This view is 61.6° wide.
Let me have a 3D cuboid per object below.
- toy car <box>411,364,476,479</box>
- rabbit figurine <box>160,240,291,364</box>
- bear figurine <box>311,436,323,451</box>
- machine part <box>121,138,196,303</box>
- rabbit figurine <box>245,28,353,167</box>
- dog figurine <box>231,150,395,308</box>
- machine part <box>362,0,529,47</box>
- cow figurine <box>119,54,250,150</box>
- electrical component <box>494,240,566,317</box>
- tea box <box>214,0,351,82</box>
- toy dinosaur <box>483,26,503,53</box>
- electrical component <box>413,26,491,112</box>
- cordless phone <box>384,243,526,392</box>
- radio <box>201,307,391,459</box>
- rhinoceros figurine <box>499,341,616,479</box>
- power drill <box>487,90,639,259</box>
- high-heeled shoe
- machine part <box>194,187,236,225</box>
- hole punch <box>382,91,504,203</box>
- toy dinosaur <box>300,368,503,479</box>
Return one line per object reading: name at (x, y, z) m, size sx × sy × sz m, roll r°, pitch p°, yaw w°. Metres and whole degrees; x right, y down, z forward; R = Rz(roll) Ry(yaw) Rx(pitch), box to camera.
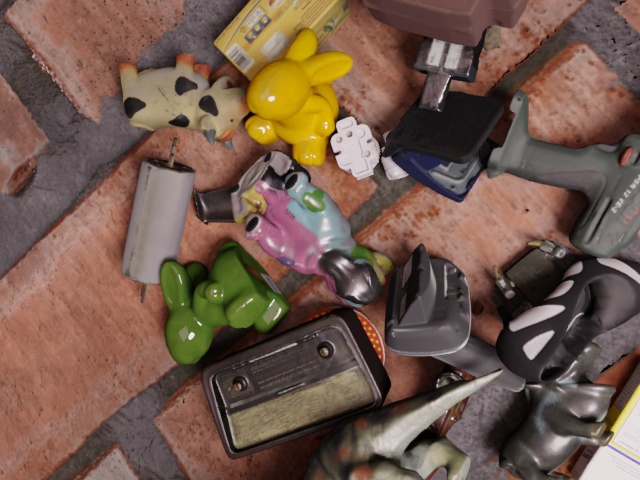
toy car at (0.145, 0.243, 0.681) m, size 0.053 × 0.089 × 0.202 m, roll 23°, pitch 93°, yaw 17°
rabbit figurine at (-0.156, 0.090, 0.738) m, size 0.170 × 0.121 × 0.159 m, roll -42°, pitch 74°, yaw 6°
bear figurine at (0.032, 0.360, 0.689) m, size 0.120 × 0.132 × 0.195 m, roll -20°, pitch 91°, yaw 40°
machine part at (-0.232, -0.027, 0.768) m, size 0.079 × 0.079 × 0.243 m, roll 17°, pitch 102°, yaw 13°
rabbit figurine at (-0.029, -0.180, 0.688) m, size 0.122 × 0.173 × 0.162 m, roll 41°, pitch 102°, yaw 14°
dog figurine at (-0.001, -0.002, 0.706) m, size 0.108 × 0.192 × 0.219 m, roll -46°, pitch 122°, yaw 6°
machine part at (0.147, -0.331, 0.592) m, size 0.202 × 0.087 × 0.201 m, roll 24°, pitch 92°, yaw 23°
cow figurine at (-0.191, -0.193, 0.770) m, size 0.195 × 0.085 × 0.127 m, roll 0°, pitch 91°, yaw 16°
electrical component at (0.267, 0.046, 0.679) m, size 0.102 × 0.045 × 0.078 m, roll -36°, pitch 80°, yaw 10°
tea box at (-0.052, -0.295, 0.747) m, size 0.169 × 0.068 × 0.098 m, roll -43°, pitch 81°, yaw 8°
toy dinosaur at (0.178, -0.466, 0.678) m, size 0.199 × 0.105 × 0.471 m, roll -5°, pitch 89°, yaw 13°
electrical component at (0.157, -0.216, 0.657) m, size 0.075 × 0.048 × 0.119 m, roll 15°, pitch 103°, yaw 22°
cordless phone at (0.176, 0.100, 0.669) m, size 0.184 × 0.147 × 0.088 m, roll 27°, pitch 126°, yaw -7°
radio at (-0.035, 0.186, 0.712) m, size 0.230 × 0.073 × 0.131 m, roll -24°, pitch 84°, yaw 14°
rhinoceros figurine at (0.288, 0.209, 0.648) m, size 0.112 × 0.073 × 0.190 m, roll 32°, pitch 95°, yaw 47°
power drill at (0.319, -0.110, 0.633) m, size 0.207 × 0.086 × 0.231 m, roll 24°, pitch 107°, yaw 16°
high-heeled shoe at (0.314, 0.089, 0.600) m, size 0.249 × 0.145 × 0.086 m, roll -14°, pitch 110°, yaw 2°
machine part at (-0.115, -0.047, 0.774) m, size 0.139 × 0.039 × 0.084 m, roll 1°, pitch 95°, yaw 11°
hole punch at (0.160, -0.122, 0.679) m, size 0.116 × 0.092 × 0.142 m, roll 25°, pitch 69°, yaw 31°
toy dinosaur at (0.033, 0.285, 0.607) m, size 0.192 × 0.131 × 0.405 m, roll 26°, pitch 73°, yaw 31°
